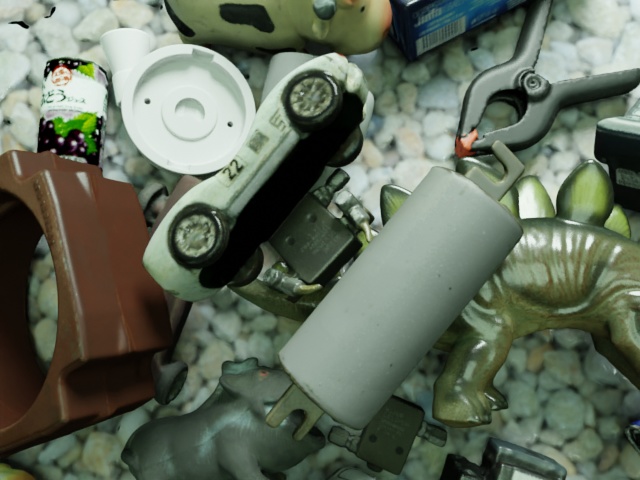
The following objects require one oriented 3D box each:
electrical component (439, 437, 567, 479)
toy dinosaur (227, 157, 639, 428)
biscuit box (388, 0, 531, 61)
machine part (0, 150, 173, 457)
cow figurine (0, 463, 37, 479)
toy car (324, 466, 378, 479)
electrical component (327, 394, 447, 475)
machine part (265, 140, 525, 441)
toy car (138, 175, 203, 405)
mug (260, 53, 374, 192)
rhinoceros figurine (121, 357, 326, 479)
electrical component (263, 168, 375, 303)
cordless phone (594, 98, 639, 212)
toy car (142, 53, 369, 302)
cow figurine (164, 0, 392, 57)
[{"bbox_3d":[0.148,0.233,0.428,0.115,0.058,0.134,20,85,3],"label":"electrical component"},{"bbox_3d":[0.126,0.041,0.431,0.472,0.105,0.198,-6,76,7],"label":"toy dinosaur"},{"bbox_3d":[0.149,-0.236,0.466,0.203,0.059,0.063,-27,56,0],"label":"biscuit box"},{"bbox_3d":[-0.217,0.050,0.414,0.201,0.087,0.201,-26,73,27],"label":"machine part"},{"bbox_3d":[-0.314,0.183,0.452,0.098,0.068,0.167,-39,80,4],"label":"cow figurine"},{"bbox_3d":[0.012,0.228,0.409,0.109,0.161,0.103,28,42,12],"label":"toy car"},{"bbox_3d":[0.058,0.165,0.457,0.094,0.021,0.063,22,86,4],"label":"electrical component"},{"bbox_3d":[0.053,0.038,0.362,0.079,0.079,0.243,40,90,6],"label":"machine part"},{"bbox_3d":[-0.134,0.045,0.446,0.089,0.053,0.202,27,103,11],"label":"toy car"},{"bbox_3d":[-0.005,-0.091,0.454,0.110,0.080,0.107,17,93,36],"label":"mug"},{"bbox_3d":[-0.066,0.157,0.445,0.190,0.073,0.112,-24,75,1],"label":"rhinoceros figurine"},{"bbox_3d":[-0.002,-0.001,0.411,0.102,0.045,0.078,-41,67,5],"label":"electrical component"},{"bbox_3d":[0.326,-0.101,0.423,0.184,0.088,0.147,-48,41,-13],"label":"cordless phone"},{"bbox_3d":[-0.038,-0.041,0.375,0.056,0.073,0.201,39,89,24],"label":"toy car"},{"bbox_3d":[-0.036,-0.198,0.448,0.195,0.127,0.085,12,88,7],"label":"cow figurine"}]
